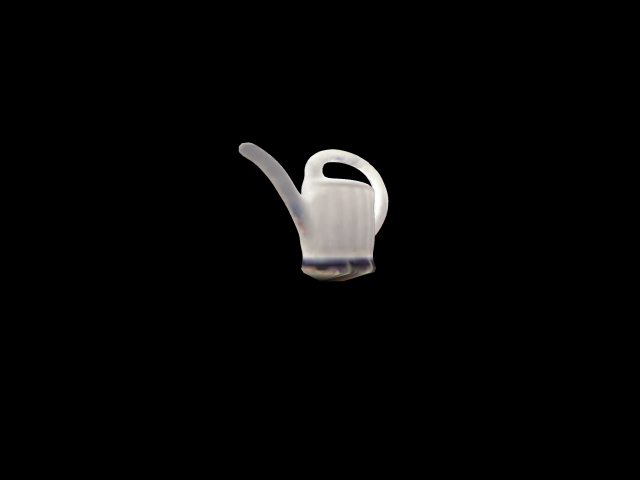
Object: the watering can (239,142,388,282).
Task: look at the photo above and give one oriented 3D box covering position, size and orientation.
[{"bbox_3d":[0.003,-0.043,0.850,0.104,0.225,0.348,-4,-4,44],"label":"watering can"}]
